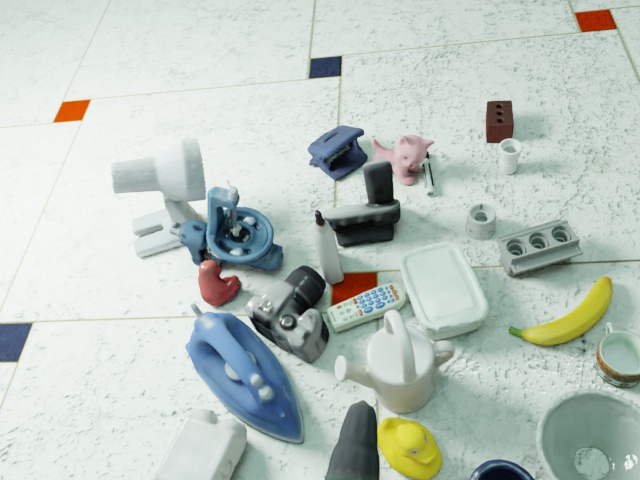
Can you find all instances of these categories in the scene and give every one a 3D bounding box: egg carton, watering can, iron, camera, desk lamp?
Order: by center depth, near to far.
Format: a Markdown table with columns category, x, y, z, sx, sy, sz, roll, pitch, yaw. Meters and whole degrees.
| category | x | y | z | sx | sy | sz | roll | pitch | yaw |
| --- | --- | --- | --- | --- | --- | --- | --- | --- | --- |
| watering can | 0.112 | 0.179 | 0.845 | 0.173 | 0.194 | 0.100 | -32 | 55 | -13 |
| egg carton | -0.178 | 0.335 | 0.862 | 0.107 | 0.069 | 0.150 | 13 | 57 | 19 |
| iron | -0.119 | 0.204 | 0.902 | 0.119 | 0.142 | 0.257 | -39 | 57 | -18 |
| camera | -0.040 | 0.112 | 0.981 | 0.142 | 0.101 | 0.137 | 28 | 63 | 27 |
| desk lamp | -0.298 | -0.086 | 1.104 | 0.203 | 0.214 | 0.117 | -19 | 53 | -4 |

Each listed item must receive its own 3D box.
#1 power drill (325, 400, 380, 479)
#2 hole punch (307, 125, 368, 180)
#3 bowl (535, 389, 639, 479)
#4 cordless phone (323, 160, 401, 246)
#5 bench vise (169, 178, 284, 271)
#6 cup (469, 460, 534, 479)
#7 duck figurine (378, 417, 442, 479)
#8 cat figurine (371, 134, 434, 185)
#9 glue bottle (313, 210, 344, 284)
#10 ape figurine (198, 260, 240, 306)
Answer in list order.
| category | x | y | z | sx | sy | sz | roll | pitch | yaw |
| --- | --- | --- | --- | --- | --- | --- | --- | --- | --- |
| power drill | 0.043 | 0.346 | 0.725 | 0.075 | 0.209 | 0.229 | 4 | 55 | 13 |
| hole punch | 0.032 | -0.197 | 1.203 | 0.109 | 0.091 | 0.100 | -37 | 56 | -17 |
| bowl | 0.379 | 0.296 | 0.785 | 0.167 | 0.075 | 0.167 | -5 | 53 | 7 |
| cordless phone | 0.073 | -0.079 | 1.049 | 0.147 | 0.185 | 0.094 | -11 | 53 | 2 |
| bench vise | -0.183 | -0.016 | 1.027 | 0.207 | 0.220 | 0.121 | -8 | 53 | 5 |
| cup | 0.241 | 0.360 | 0.750 | 0.091 | 0.095 | 0.117 | -9 | 53 | 4 |
| duck figurine | 0.128 | 0.291 | 0.827 | 0.104 | 0.086 | 0.078 | 34 | 66 | 30 |
| cat figurine | 0.161 | -0.175 | 1.147 | 0.127 | 0.118 | 0.067 | 15 | 58 | 20 |
| glue bottle | 0.009 | 0.004 | 1.007 | 0.037 | 0.173 | 0.078 | -15 | 53 | 0 |
| ape figurine | -0.193 | 0.071 | 1.045 | 0.077 | 0.092 | 0.076 | 28 | 63 | 27 |
